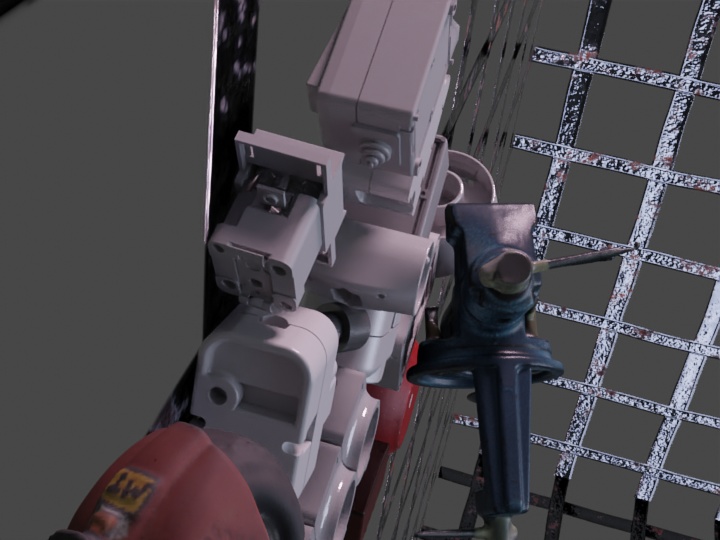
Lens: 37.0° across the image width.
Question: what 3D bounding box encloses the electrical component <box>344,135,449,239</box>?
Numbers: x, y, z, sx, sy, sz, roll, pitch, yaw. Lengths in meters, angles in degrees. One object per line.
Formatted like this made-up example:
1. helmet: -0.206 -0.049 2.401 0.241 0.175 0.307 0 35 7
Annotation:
1. electrical component: 0.020 -0.053 0.703 0.061 0.062 0.096 66 39 -76

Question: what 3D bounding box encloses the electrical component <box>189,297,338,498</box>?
1. electrical component: -0.045 0.065 0.508 0.059 0.054 0.095 -54 156 -67

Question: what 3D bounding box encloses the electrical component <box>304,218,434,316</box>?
1. electrical component: 0.000 0.000 0.611 0.079 0.077 0.043 74 32 -74

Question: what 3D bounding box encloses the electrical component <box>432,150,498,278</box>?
1. electrical component: 0.065 -0.048 0.886 0.064 0.099 0.099 79 26 -57

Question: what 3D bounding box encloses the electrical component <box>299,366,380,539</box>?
1. electrical component: -0.039 0.138 0.637 0.089 0.062 0.150 91 16 -55

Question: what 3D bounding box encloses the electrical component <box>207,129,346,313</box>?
1. electrical component: -0.036 -0.020 0.474 0.081 0.042 0.063 88 20 -58

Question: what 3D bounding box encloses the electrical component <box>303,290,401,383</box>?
1. electrical component: -0.006 0.038 0.706 0.095 0.054 0.059 -22 126 -79

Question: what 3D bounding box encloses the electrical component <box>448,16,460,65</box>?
1. electrical component: 0.042 -0.151 0.743 0.043 0.043 0.062 87 20 -62

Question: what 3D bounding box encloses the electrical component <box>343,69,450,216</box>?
1. electrical component: 0.015 -0.085 0.636 0.050 0.056 0.089 59 46 -78

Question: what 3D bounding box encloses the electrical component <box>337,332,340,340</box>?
1. electrical component: -0.041 0.067 0.570 0.043 0.043 0.081 33 71 -80

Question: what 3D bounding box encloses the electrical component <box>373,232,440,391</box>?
1. electrical component: 0.018 0.026 0.826 0.078 0.057 0.113 91 16 -55

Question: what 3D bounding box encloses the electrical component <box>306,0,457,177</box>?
1. electrical component: 0.010 -0.097 0.570 0.061 0.061 0.096 83 23 -66
